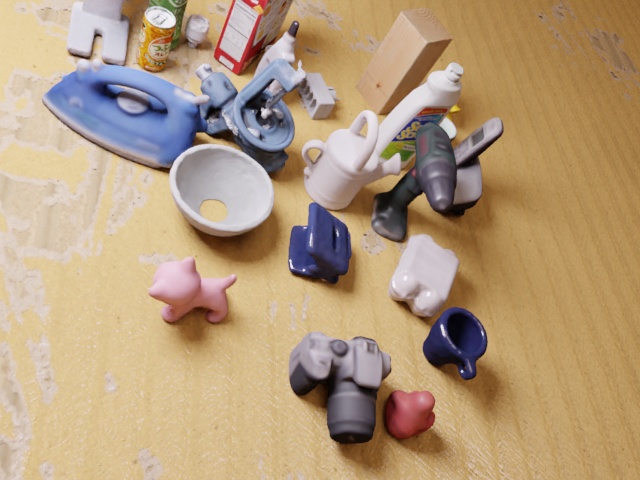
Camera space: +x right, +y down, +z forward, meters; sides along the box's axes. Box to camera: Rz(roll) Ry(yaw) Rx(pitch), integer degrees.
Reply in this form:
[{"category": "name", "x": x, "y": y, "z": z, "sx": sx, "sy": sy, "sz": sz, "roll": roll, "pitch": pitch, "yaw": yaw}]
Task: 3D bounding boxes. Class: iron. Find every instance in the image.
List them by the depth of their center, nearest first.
[{"category": "iron", "x": -0.300, "y": -0.218, "z": 0.899, "sx": 0.259, "sy": 0.141, "sz": 0.118, "roll": 18, "pitch": 53, "yaw": -16}]

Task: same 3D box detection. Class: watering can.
[{"category": "watering can", "x": 0.060, "y": -0.147, "z": 1.007, "sx": 0.173, "sy": 0.193, "sz": 0.101, "roll": -7, "pitch": 63, "yaw": -31}]

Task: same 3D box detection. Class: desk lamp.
[{"category": "desk lamp", "x": -0.358, "y": -0.451, "z": 0.975, "sx": 0.118, "sy": 0.213, "sz": 0.203, "roll": 7, "pitch": 57, "yaw": -24}]

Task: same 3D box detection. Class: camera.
[{"category": "camera", "x": 0.035, "y": 0.211, "z": 0.819, "sx": 0.143, "sy": 0.100, "sz": 0.137, "roll": 16, "pitch": 53, "yaw": -18}]

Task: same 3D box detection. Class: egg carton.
[{"category": "egg carton", "x": 0.185, "y": 0.062, "z": 1.017, "sx": 0.107, "sy": 0.069, "sz": 0.150, "roll": 33, "pitch": 50, "yaw": -4}]

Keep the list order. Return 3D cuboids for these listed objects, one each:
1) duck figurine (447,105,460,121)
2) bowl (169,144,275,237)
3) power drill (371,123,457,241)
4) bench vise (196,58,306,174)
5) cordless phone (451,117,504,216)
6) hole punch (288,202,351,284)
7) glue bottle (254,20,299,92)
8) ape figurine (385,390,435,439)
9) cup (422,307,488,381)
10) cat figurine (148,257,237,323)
[{"category": "duck figurine", "x": 0.279, "y": -0.316, "z": 1.306, "sx": 0.078, "sy": 0.086, "sz": 0.104, "roll": -16, "pitch": 68, "yaw": -35}, {"category": "bowl", "x": -0.162, "y": -0.067, "z": 0.915, "sx": 0.168, "sy": 0.074, "sz": 0.167, "roll": 14, "pitch": 54, "yaw": -20}, {"category": "power drill", "x": 0.173, "y": -0.091, "z": 1.021, "sx": 0.076, "sy": 0.208, "sz": 0.229, "roll": 20, "pitch": 52, "yaw": -14}, {"category": "bench vise", "x": -0.119, "y": -0.230, "z": 0.951, "sx": 0.208, "sy": 0.219, "sz": 0.121, "roll": 26, "pitch": 51, "yaw": -10}, {"category": "cordless phone", "x": 0.297, "y": -0.149, "z": 1.141, "sx": 0.094, "sy": 0.185, "sz": 0.147, "roll": 15, "pitch": 53, "yaw": -18}, {"category": "hole punch", "x": 0.009, "y": 0.003, "z": 0.948, "sx": 0.101, "sy": 0.091, "sz": 0.108, "roll": 15, "pitch": 54, "yaw": -19}, {"category": "glue bottle", "x": -0.074, "y": -0.341, "z": 1.079, "sx": 0.037, "sy": 0.173, "sz": 0.078, "roll": -11, "pitch": 65, "yaw": -32}, {"category": "ape figurine", "x": 0.140, "y": 0.253, "z": 0.852, "sx": 0.078, "sy": 0.092, "sz": 0.076, "roll": 49, "pitch": 51, "yaw": 9}, {"category": "cup", "x": 0.215, "y": 0.181, "z": 0.937, "sx": 0.092, "sy": 0.094, "sz": 0.117, "roll": 7, "pitch": 57, "yaw": -24}, {"category": "cat figurine", "x": -0.178, "y": 0.064, "z": 0.792, "sx": 0.128, "sy": 0.117, "sz": 0.067, "roll": 1, "pitch": 59, "yaw": -27}]
